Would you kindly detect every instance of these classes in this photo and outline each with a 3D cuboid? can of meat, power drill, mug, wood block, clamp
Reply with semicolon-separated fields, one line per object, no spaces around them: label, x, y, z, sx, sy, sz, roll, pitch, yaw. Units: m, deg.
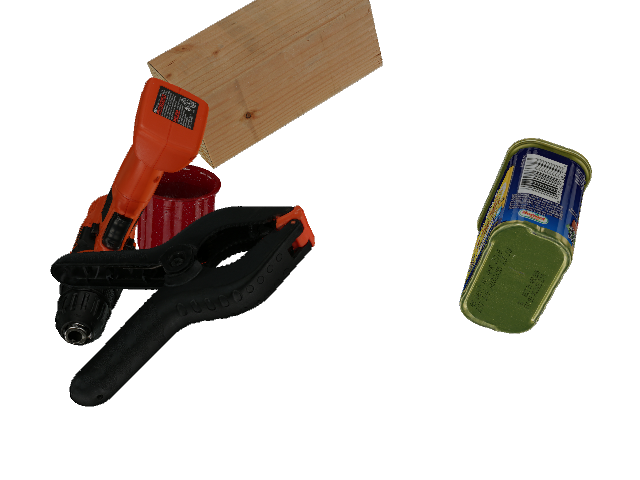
can of meat;0.132;0.000;0.694;0.057;0.102;0.083;20;46;4
power drill;-0.159;-0.026;0.872;0.057;0.188;0.184;24;31;-17
mug;-0.161;-0.033;1.162;0.093;0.081;0.117;-7;30;-24
wood block;-0.051;-0.174;1.056;0.206;0.091;0.090;-33;49;-14
clamp;-0.084;0.032;0.642;0.171;0.120;0.039;-20;-39;8
